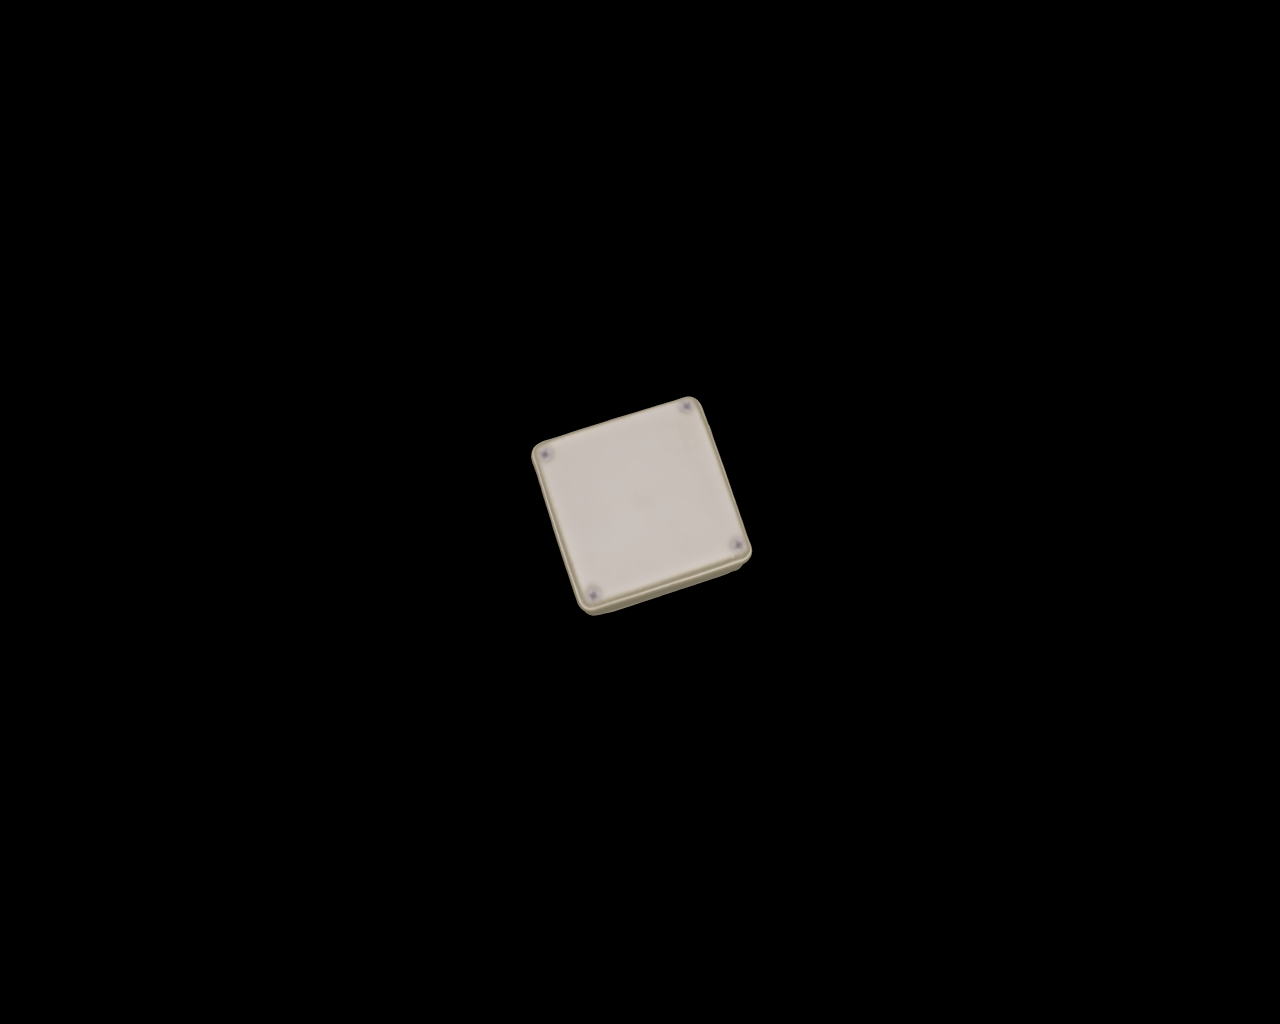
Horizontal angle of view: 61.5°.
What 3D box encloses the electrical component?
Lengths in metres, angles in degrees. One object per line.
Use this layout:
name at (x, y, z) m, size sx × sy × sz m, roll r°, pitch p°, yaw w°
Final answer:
electrical component at (0.001, -0.003, 0.650) m, size 0.109 × 0.109 × 0.056 m, roll -18°, pitch -11°, yaw -4°
